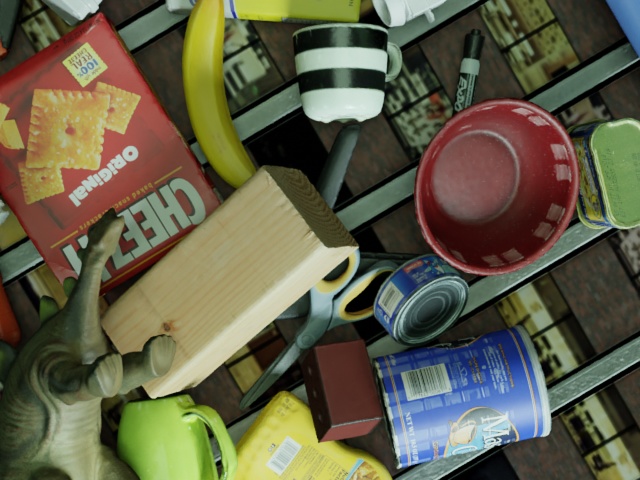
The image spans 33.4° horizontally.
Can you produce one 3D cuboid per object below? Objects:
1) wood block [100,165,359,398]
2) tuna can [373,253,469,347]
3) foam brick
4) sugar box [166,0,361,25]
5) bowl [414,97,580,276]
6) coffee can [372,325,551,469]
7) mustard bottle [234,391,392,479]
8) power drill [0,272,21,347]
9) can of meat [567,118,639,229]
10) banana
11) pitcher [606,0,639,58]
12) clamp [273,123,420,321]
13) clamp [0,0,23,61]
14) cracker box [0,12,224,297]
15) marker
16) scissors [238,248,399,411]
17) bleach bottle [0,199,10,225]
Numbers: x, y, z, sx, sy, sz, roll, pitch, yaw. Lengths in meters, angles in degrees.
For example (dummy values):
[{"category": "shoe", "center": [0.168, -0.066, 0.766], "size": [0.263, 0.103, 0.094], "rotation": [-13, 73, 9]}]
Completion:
[{"category": "wood block", "center": [-0.080, 0.036, 0.928], "size": [0.206, 0.090, 0.091], "rotation": [-41, 77, 17]}, {"category": "tuna can", "center": [0.093, 0.056, 0.973], "size": [0.086, 0.086, 0.034], "rotation": [-41, 51, 1]}, {"category": "foam brick", "center": [0.019, 0.136, 0.963], "size": [0.051, 0.053, 0.078], "rotation": [-7, 65, -16]}, {"category": "sugar box", "center": [-0.050, -0.247, 0.970], "size": [0.176, 0.048, 0.093], "rotation": [3, 94, -3]}, {"category": "bowl", "center": [0.152, -0.052, 0.971], "size": [0.162, 0.055, 0.162], "rotation": [-4, 104, -15]}, {"category": "coffee can", "center": [0.126, 0.142, 0.970], "size": [0.140, 0.103, 0.103], "rotation": [-13, 94, -1]}, {"category": "mustard bottle", "center": [0.012, 0.233, 0.994], "size": [0.191, 0.058, 0.096], "rotation": [38, 84, -3]}, {"category": "power drill", "center": [-0.386, 0.043, 0.971], "size": [0.187, 0.057, 0.184], "rotation": [-21, 91, 0]}, {"category": "can of meat", "center": [0.266, -0.060, 0.971], "size": [0.057, 0.084, 0.102], "rotation": [-15, 94, -1]}, {"category": "banana", "center": [-0.090, -0.126, 0.967], "size": [0.070, 0.037, 0.198], "rotation": [-12, 105, 22]}, {"category": "pitcher", "center": [0.338, -0.214, 0.944], "size": [0.144, 0.149, 0.243], "rotation": [-36, 100, -39]}, {"category": "clamp", "center": [-0.006, 0.001, 0.987], "size": [0.210, 0.036, 0.164], "rotation": [-27, 103, 2]}, {"category": "clamp", "center": [-0.311, -0.252, 0.966], "size": [0.120, 0.039, 0.171], "rotation": [-29, 100, -4]}, {"category": "cracker box", "center": [-0.204, -0.070, 0.963], "size": [0.164, 0.072, 0.213], "rotation": [-32, 94, 1]}, {"category": "marker", "center": [0.135, -0.136, 0.995], "size": [0.020, 0.020, 0.121], "rotation": [9, 93, -2]}, {"category": "scissors", "center": [-0.018, 0.072, 0.977], "size": [0.202, 0.016, 0.096], "rotation": [-34, 117, 6]}, {"category": "bleach bottle", "center": [-0.366, -0.100, 0.925], "size": [0.251, 0.103, 0.068], "rotation": [46, 48, 4]}]
